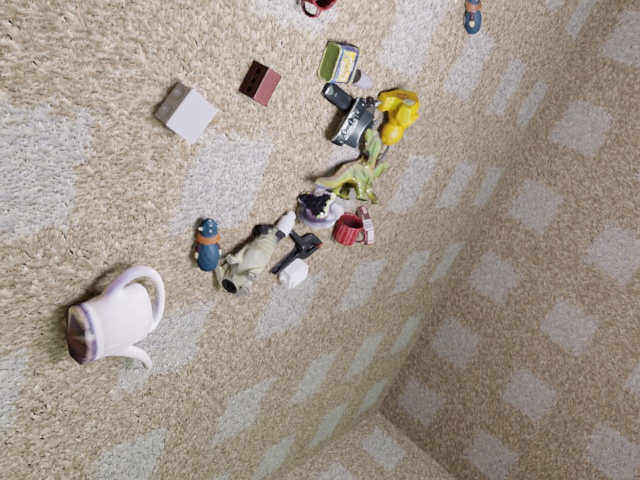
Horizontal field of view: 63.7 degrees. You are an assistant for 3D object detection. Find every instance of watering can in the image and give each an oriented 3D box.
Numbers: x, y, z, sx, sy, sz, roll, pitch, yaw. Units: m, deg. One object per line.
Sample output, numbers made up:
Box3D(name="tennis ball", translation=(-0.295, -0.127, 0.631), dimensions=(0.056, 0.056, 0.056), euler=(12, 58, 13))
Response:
Box3D(name="watering can", translation=(-0.454, 0.211, 1.162), dimensions=(0.227, 0.105, 0.340), euler=(-22, 136, -45))

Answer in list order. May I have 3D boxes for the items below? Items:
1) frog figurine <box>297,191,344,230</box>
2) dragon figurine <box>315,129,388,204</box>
Box3D(name="frog figurine", translation=(0.005, -0.079, 1.567), dimensions=(0.137, 0.125, 0.157), euler=(-20, 158, 3))
Box3D(name="dragon figurine", translation=(0.120, -0.242, 1.622), dimensions=(0.408, 0.123, 0.243), euler=(13, 91, -62))
